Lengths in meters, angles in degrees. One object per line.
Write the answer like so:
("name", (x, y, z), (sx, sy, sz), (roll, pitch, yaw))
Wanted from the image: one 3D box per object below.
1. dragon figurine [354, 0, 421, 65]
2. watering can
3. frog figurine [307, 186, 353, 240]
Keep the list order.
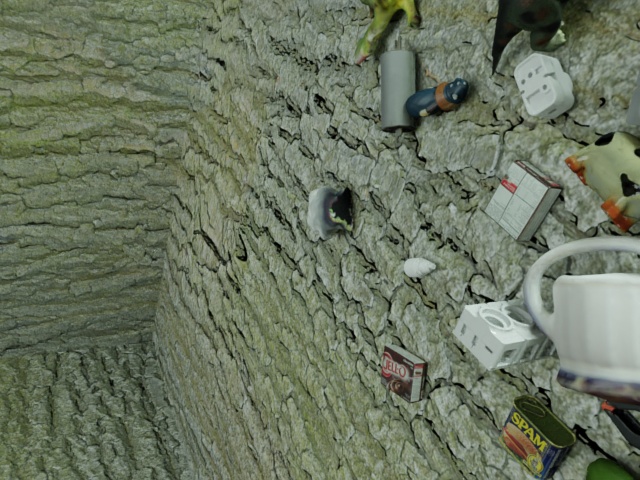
("dragon figurine", (0.144, -0.607, 1.174), (0.245, 0.122, 0.406), (-143, 61, -63))
("watering can", (0.429, 0.104, 0.670), (0.346, 0.104, 0.225), (-5, 82, 51))
("frog figurine", (0.004, -0.069, 1.367), (0.158, 0.124, 0.137), (-12, 98, 47))
